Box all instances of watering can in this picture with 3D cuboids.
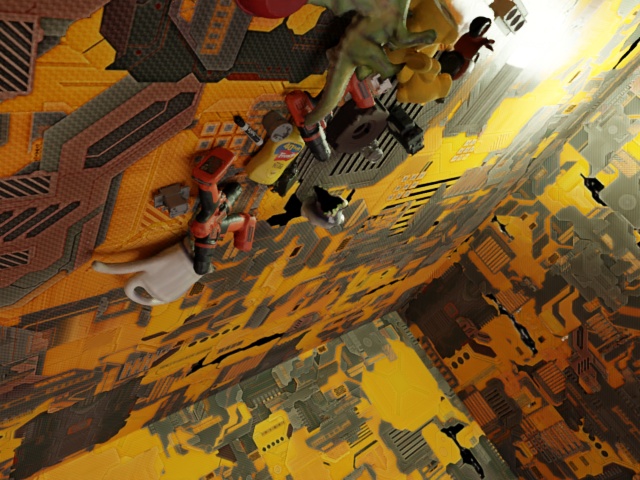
[{"bbox_3d":[-0.402,0.075,1.306,0.225,0.105,0.342,-35,156,-5],"label":"watering can"}]

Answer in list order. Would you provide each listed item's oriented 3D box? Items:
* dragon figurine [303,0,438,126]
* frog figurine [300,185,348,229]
[{"bbox_3d":[0.064,-0.409,0.986,0.407,0.125,0.239,-38,128,14],"label":"dragon figurine"},{"bbox_3d":[0.005,-0.080,1.587,0.137,0.125,0.156,8,154,-13],"label":"frog figurine"}]
